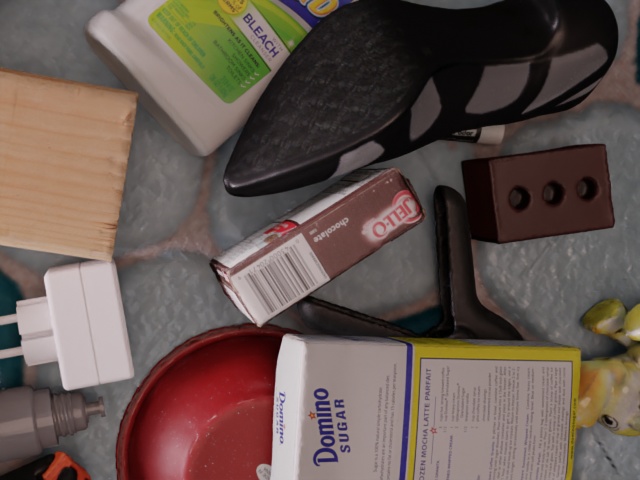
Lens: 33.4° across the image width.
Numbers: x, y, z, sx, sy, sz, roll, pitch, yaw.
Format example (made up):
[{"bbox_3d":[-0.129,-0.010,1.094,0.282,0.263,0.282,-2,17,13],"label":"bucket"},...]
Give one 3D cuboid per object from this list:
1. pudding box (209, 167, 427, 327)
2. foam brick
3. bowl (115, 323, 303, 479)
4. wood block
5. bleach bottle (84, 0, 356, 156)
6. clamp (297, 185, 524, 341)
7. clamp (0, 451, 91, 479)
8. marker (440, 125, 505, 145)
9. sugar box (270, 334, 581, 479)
[{"bbox_3d":[-0.004,0.001,0.610,0.113,0.090,0.039,-31,98,-9],"label":"pudding box"},{"bbox_3d":[0.134,-0.029,0.657,0.078,0.051,0.053,-9,95,-12],"label":"foam brick"},{"bbox_3d":[-0.037,0.132,0.627,0.162,0.055,0.162,-1,93,-12],"label":"bowl"},{"bbox_3d":[-0.207,-0.051,0.564,0.206,0.090,0.091,10,92,-13],"label":"wood block"},{"bbox_3d":[-0.010,-0.165,0.615,0.250,0.068,0.102,-44,105,-9],"label":"bleach bottle"},{"bbox_3d":[0.067,0.066,0.655,0.120,0.039,0.171,-28,101,2],"label":"clamp"},{"bbox_3d":[-0.210,0.201,0.581,0.165,0.036,0.209,21,66,29],"label":"clamp"},{"bbox_3d":[0.054,-0.072,0.654,0.121,0.020,0.020,3,92,-12],"label":"marker"},{"bbox_3d":[0.061,0.102,0.605,0.176,0.048,0.093,5,90,-20],"label":"sugar box"}]
